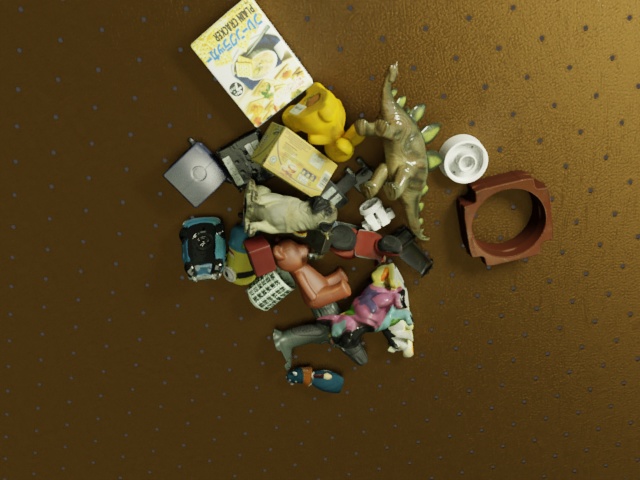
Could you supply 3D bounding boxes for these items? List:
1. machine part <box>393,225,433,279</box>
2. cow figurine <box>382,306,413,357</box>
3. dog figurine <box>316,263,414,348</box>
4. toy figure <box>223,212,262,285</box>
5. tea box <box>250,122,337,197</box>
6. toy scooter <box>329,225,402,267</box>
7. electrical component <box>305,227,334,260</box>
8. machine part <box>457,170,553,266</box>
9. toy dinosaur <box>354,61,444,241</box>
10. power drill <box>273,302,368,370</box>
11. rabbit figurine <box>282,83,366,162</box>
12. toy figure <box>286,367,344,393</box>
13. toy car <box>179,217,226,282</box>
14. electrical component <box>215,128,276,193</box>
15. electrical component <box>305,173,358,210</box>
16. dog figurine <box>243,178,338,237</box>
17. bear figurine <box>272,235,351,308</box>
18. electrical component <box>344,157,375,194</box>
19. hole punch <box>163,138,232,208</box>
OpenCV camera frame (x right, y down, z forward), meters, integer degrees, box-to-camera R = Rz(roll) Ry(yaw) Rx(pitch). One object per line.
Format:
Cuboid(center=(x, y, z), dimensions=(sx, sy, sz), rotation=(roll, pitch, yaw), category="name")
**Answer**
Cuboid(center=(0.227, 0.030, 1.326), dimensions=(0.084, 0.039, 0.138), rotation=(-42, 106, 9), category="machine part")
Cuboid(center=(0.193, 0.233, 1.392), dimensions=(0.098, 0.068, 0.167), rotation=(-7, 109, 8), category="cow figurine")
Cuboid(center=(0.103, 0.166, 1.308), dimensions=(0.219, 0.192, 0.108), rotation=(-19, 134, 14), category="dog figurine")
Cuboid(center=(-0.181, 0.026, 1.294), dimensions=(0.089, 0.082, 0.180), rotation=(15, 108, -11), category="toy figure")
Cuboid(center=(-0.056, -0.170, 1.176), dimensions=(0.169, 0.068, 0.098), rotation=(32, 90, -39), category="tea box")
Cuboid(center=(0.106, 0.021, 1.289), dimensions=(0.184, 0.135, 0.075), rotation=(8, 73, 12), category="toy scooter")
Cuboid(center=(-0.003, -0.003, 1.232), dimensions=(0.078, 0.045, 0.102), rotation=(43, 127, 28), category="electrical component")
Cuboid(center=(0.434, -0.052, 1.269), dimensions=(0.201, 0.087, 0.201), rotation=(-14, 114, 5), category="machine part")
Cuboid(center=(0.185, -0.159, 1.165), dimensions=(0.198, 0.105, 0.470), rotation=(-34, 133, -29), category="toy dinosaur")
Cuboid(center=(-0.006, 0.266, 1.397), dimensions=(0.207, 0.086, 0.231), rotation=(-21, 110, 12), category="power drill")
Cuboid(center=(0.029, -0.238, 1.164), dimensions=(0.122, 0.163, 0.173), rotation=(-49, 134, -17), category="rabbit figurine")
Cuboid(center=(-0.015, 0.376, 1.454), dimensions=(0.154, 0.058, 0.064), rotation=(15, 105, -1), category="toy figure")
Cuboid(center=(-0.271, 0.032, 1.278), dimensions=(0.109, 0.161, 0.102), rotation=(-9, 157, -4), category="toy car")
Cuboid(center=(-0.151, -0.185, 1.220), dimensions=(0.134, 0.058, 0.114), rotation=(-24, 113, 8), category="electrical component")
Cuboid(center=(0.030, -0.109, 1.254), dimensions=(0.075, 0.048, 0.119), rotation=(43, 95, -13), category="electrical component")
Cuboid(center=(-0.070, -0.066, 1.197), dimensions=(0.190, 0.172, 0.121), rotation=(2, 115, -17), category="dog figurine")
Cuboid(center=(-0.027, 0.063, 1.296), dimensions=(0.132, 0.120, 0.195), rotation=(-27, 105, 6), category="bear figurine")
Cuboid(center=(0.103, -0.145, 1.259), dimensions=(0.063, 0.021, 0.094), rotation=(-40, 107, 14), category="electrical component")
Cuboid(center=(-0.280, -0.147, 1.218), dimensions=(0.116, 0.092, 0.142), rotation=(-41, 104, 10), category="hole punch")
